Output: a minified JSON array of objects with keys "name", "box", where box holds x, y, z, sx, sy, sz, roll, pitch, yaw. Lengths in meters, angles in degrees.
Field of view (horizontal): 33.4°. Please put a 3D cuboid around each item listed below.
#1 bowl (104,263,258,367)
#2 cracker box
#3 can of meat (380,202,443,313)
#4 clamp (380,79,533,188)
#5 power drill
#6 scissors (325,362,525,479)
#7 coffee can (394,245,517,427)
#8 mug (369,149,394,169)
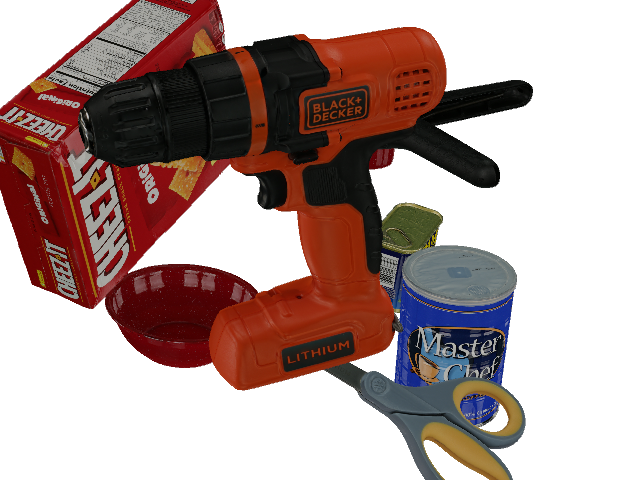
[{"name":"bowl","box":[-0.142,0.084,1.105,0.162,0.055,0.162,5,27,-3]},{"name":"cracker box","box":[-0.152,-0.077,0.839,0.072,0.164,0.213,20,49,22]},{"name":"can of meat","box":[0.091,0.019,1.178,0.057,0.084,0.102,18,33,18]},{"name":"clamp","box":[0.079,-0.109,0.935,0.210,0.036,0.164,13,36,23]},{"name":"power drill","box":[-0.025,-0.013,0.552,0.184,0.188,0.057,-12,37,-17]},{"name":"scissors","box":[0.051,0.087,0.673,0.096,0.202,0.016,-41,-9,-36]},{"name":"coffee can","box":[0.122,0.089,0.987,0.103,0.140,0.103,2,27,-1]},{"name":"mug","box":[0.058,-0.140,1.318,0.093,0.081,0.117,16,25,27]}]
